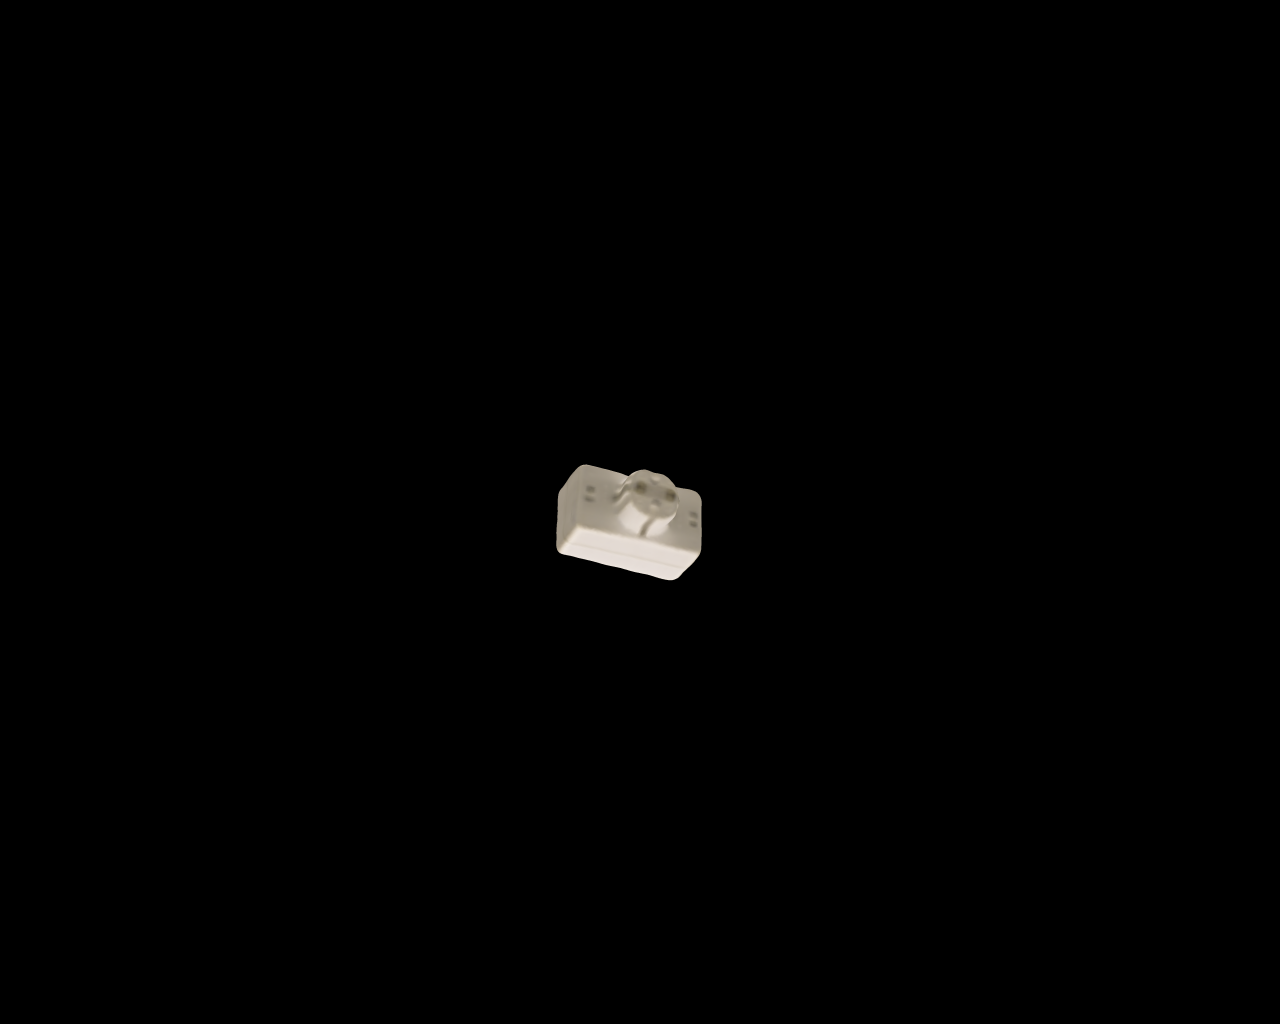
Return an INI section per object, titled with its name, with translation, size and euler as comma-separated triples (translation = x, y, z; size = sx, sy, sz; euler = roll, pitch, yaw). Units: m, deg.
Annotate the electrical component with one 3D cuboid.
[electrical component]
translation = 0.001, -0.003, 0.650
size = 0.083, 0.047, 0.075
euler = 14, -36, -20
